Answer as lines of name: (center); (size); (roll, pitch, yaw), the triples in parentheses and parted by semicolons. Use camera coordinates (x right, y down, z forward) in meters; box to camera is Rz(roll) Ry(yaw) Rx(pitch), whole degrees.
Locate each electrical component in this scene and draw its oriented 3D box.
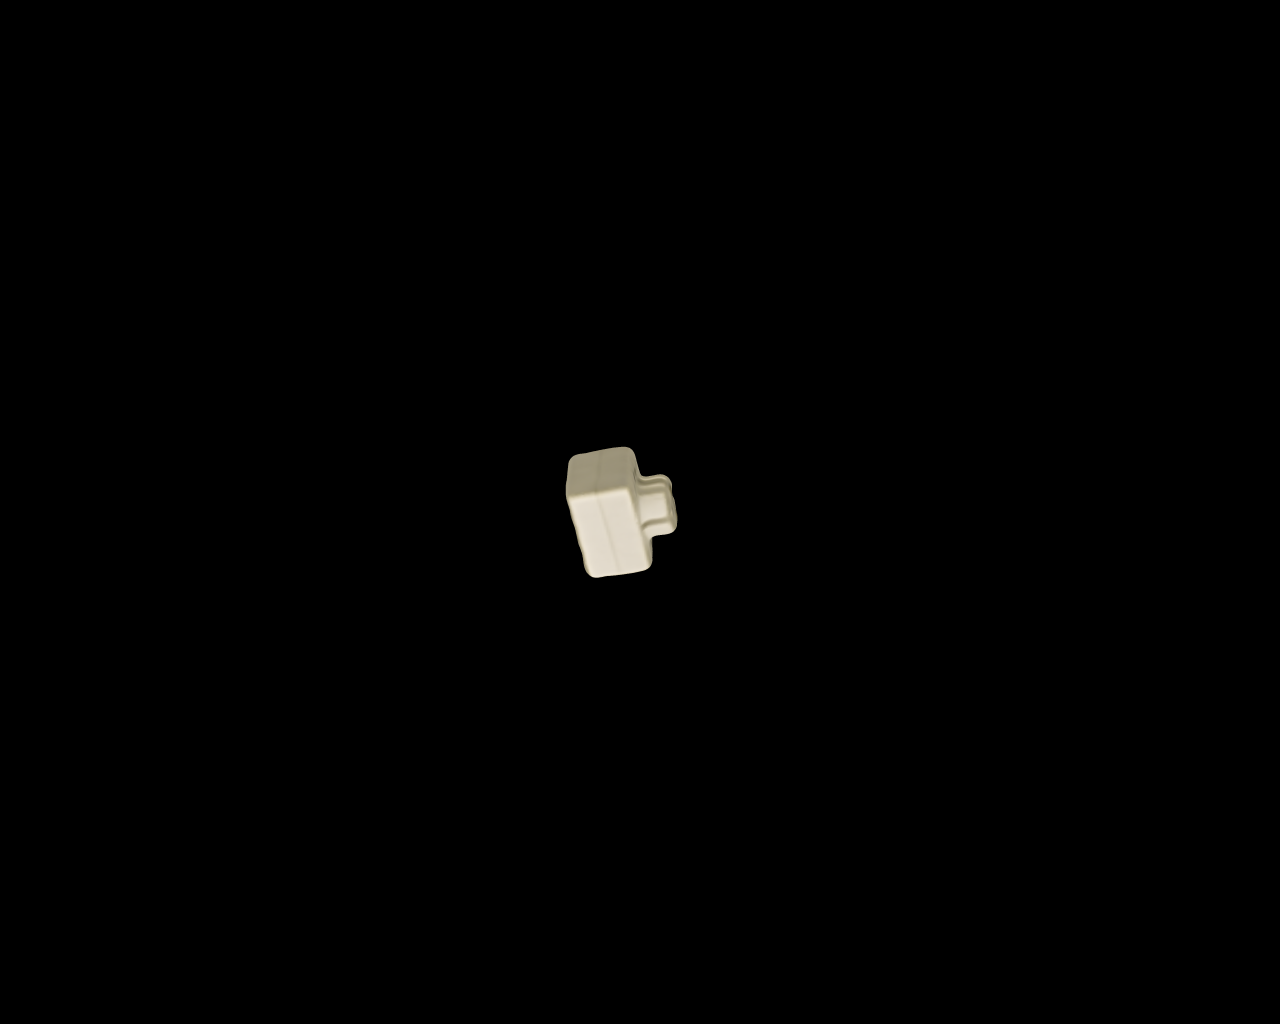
electrical component: (0.001, -0.003, 0.650); (0.077, 0.065, 0.047); (-9, 36, 7)
